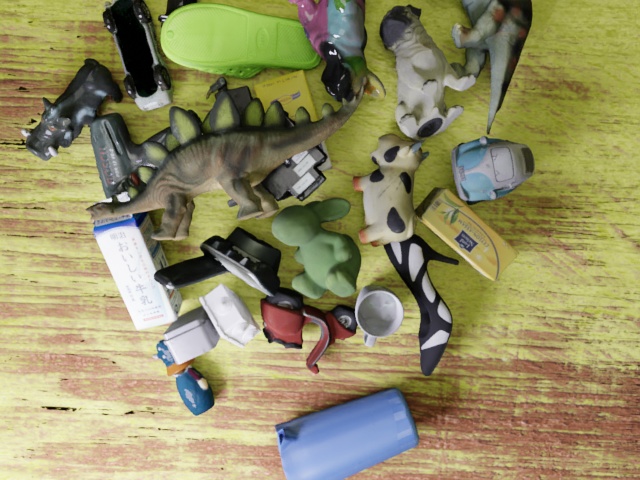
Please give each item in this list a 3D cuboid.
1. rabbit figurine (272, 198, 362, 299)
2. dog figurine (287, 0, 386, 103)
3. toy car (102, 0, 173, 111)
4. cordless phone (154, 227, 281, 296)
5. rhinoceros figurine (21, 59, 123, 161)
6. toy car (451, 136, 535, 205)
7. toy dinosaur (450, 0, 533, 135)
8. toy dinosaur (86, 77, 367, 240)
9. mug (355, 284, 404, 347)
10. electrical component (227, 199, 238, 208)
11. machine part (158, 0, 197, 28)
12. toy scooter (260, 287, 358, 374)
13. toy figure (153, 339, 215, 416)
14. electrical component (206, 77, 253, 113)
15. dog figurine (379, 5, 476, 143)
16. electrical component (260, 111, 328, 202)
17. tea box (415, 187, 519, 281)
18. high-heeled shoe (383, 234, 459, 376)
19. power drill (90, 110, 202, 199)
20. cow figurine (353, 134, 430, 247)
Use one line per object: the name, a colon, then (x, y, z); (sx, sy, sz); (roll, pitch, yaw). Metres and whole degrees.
rabbit figurine: (-0.002, -0.003, 0.910); (0.170, 0.121, 0.159); (46, 60, -32)
dog figurine: (0.046, -0.337, 0.901); (0.109, 0.191, 0.219); (-4, 127, 35)
toy car: (-0.313, -0.325, 0.928); (0.074, 0.056, 0.201); (-16, 95, 8)
cordless phone: (-0.165, 0.055, 0.887); (0.147, 0.184, 0.088); (28, 118, 28)
rhinoceros figurine: (-0.419, -0.216, 0.911); (0.073, 0.112, 0.190); (38, 87, -6)
toy car: (0.304, -0.121, 0.902); (0.161, 0.103, 0.109); (-10, 92, -34)
toy dinosaur: (0.286, -0.398, 0.895); (0.192, 0.131, 0.404); (-22, 102, 3)
toy dinosaur: (-0.135, -0.124, 0.833); (0.472, 0.105, 0.198); (-16, 92, -3)
mug: (0.100, 0.128, 0.950); (0.081, 0.107, 0.109); (8, 100, 0)
electrical component: (-0.129, -0.096, 0.968); (0.094, 0.021, 0.063); (-21, 95, 3)
machine part: (-0.239, -0.410, 0.927); (0.084, 0.039, 0.138); (8, 98, 4)
toy scooter: (-0.030, 0.168, 0.972); (0.184, 0.075, 0.135); (17, 97, -6)
toy figure: (-0.250, 0.247, 0.988); (0.064, 0.058, 0.154); (-30, 91, -3)
electrical component: (-0.155, -0.233, 0.941); (0.078, 0.045, 0.102); (-8, 96, 2)
dog figurine: (0.156, -0.283, 0.927); (0.121, 0.172, 0.191); (-8, 56, -31)
electrical component: (-0.054, -0.131, 0.903); (0.115, 0.058, 0.134); (-40, 93, 12)
tea box: (0.252, -0.014, 0.940); (0.169, 0.098, 0.068); (41, 95, -6)
high-heeled shoe: (0.163, 0.114, 0.964); (0.145, 0.086, 0.248); (11, 92, 2)
power drill: (-0.283, -0.123, 0.942); (0.207, 0.086, 0.231); (-18, 104, 9)
cow figurine: (0.126, -0.092, 0.922); (0.127, 0.085, 0.195); (-10, 73, 23)
